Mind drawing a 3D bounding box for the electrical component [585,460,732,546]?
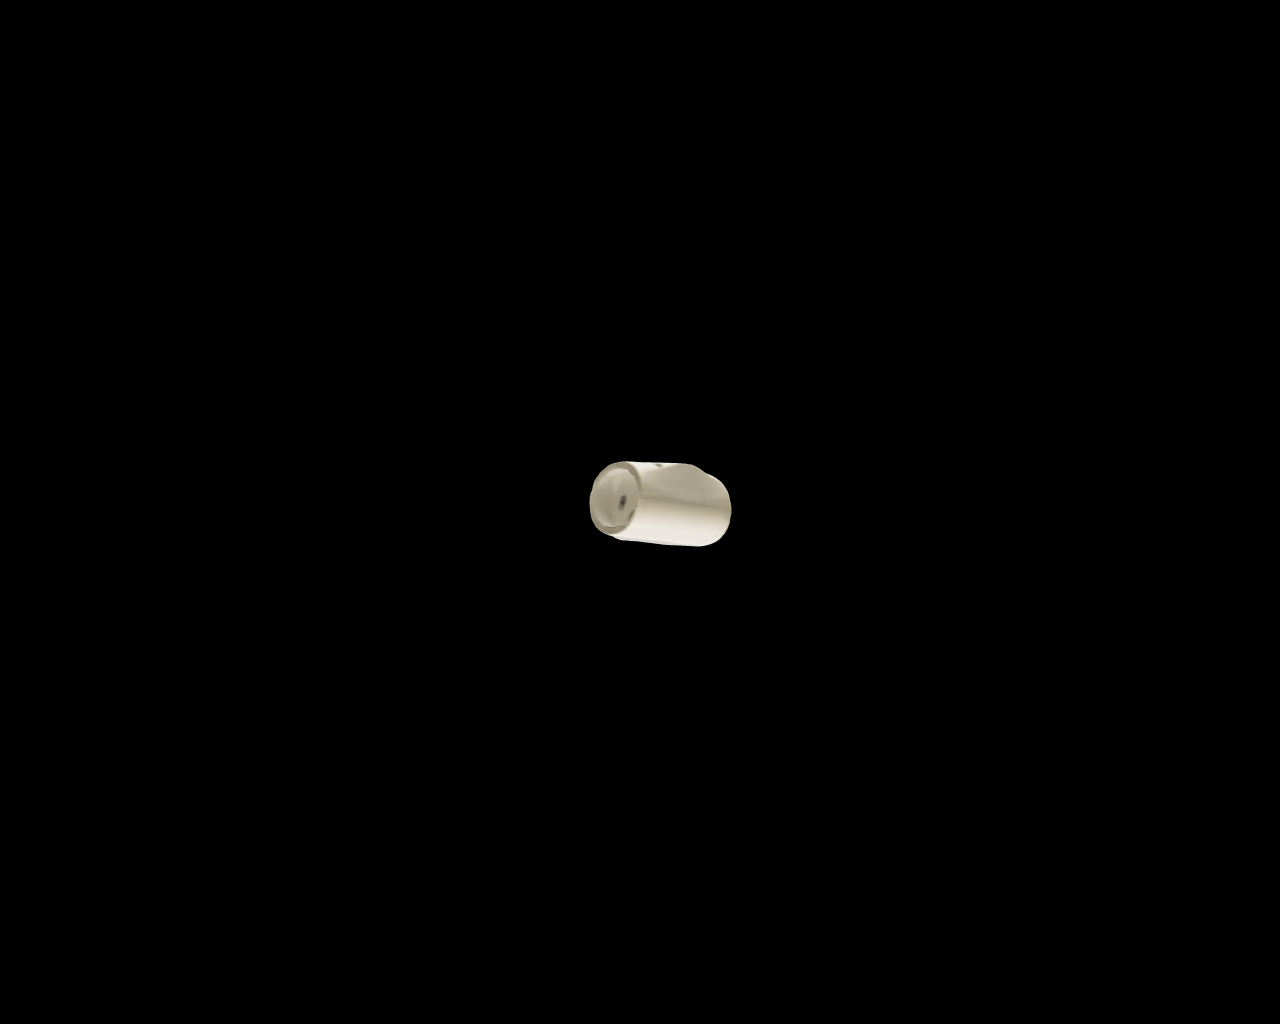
[{"bbox_3d":[0.001,-0.003,0.650,0.077,0.043,0.079,8,-11,-43],"label":"electrical component"}]
